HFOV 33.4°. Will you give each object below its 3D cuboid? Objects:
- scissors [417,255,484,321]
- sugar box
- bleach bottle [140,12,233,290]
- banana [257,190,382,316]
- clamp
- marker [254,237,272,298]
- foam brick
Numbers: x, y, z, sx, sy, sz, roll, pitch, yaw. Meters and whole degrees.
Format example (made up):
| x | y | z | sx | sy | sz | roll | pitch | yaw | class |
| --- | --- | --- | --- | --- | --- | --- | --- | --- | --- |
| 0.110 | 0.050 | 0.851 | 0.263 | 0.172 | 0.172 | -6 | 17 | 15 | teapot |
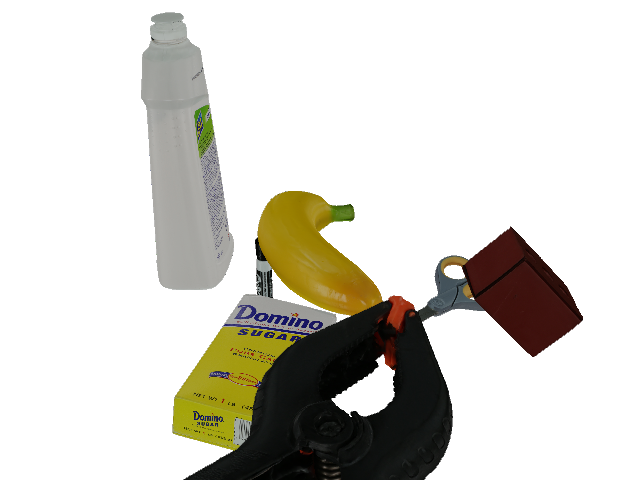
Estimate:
| x | y | z | sx | sy | sz | roll | pitch | yaw | class |
| --- | --- | --- | --- | --- | --- | --- | --- | --- | --- |
| 0.121 | 0.059 | 1.163 | 0.201 | 0.016 | 0.096 | -10 | 41 | -31 | scissors |
| -0.053 | 0.112 | 0.928 | 0.093 | 0.048 | 0.176 | 13 | 32 | 10 | sugar box |
| -0.124 | -0.084 | 0.971 | 0.068 | 0.251 | 0.102 | 0 | 29 | 4 | bleach bottle |
| -0.005 | 0.000 | 0.673 | 0.069 | 0.037 | 0.198 | -2 | 19 | -2 | banana |
| 0.010 | 0.089 | 0.402 | 0.120 | 0.039 | 0.171 | 27 | 50 | 20 | clamp |
| -0.063 | 0.046 | 1.202 | 0.020 | 0.121 | 0.020 | 0 | 32 | 0 | marker |
| 0.156 | 0.041 | 0.828 | 0.051 | 0.078 | 0.053 | -40 | 24 | 16 | foam brick |
